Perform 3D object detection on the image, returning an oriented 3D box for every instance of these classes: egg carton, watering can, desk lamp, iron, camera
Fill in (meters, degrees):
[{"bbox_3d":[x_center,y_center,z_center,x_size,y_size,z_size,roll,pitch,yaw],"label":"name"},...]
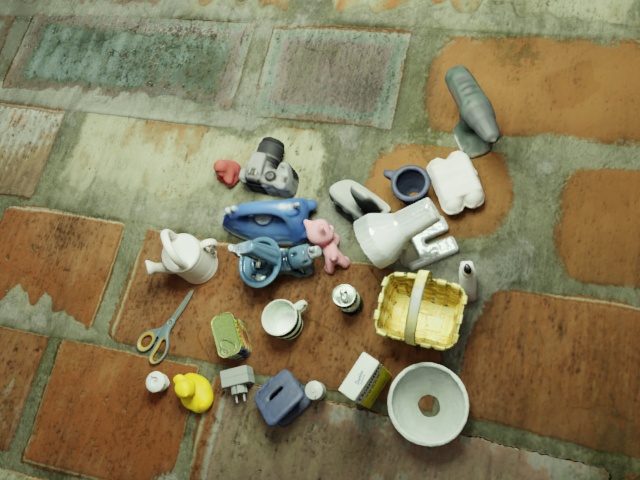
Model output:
[{"bbox_3d":[0.320,-0.135,1.347,0.107,0.069,0.150,-20,68,6],"label":"egg carton"},{"bbox_3d":[-0.335,0.040,1.379,0.173,0.194,0.100,-45,67,-4],"label":"watering can"},{"bbox_3d":[0.190,-0.012,1.258,0.203,0.214,0.118,-24,67,5],"label":"desk lamp"},{"bbox_3d":[-0.142,-0.059,1.395,0.257,0.142,0.118,-2,71,13],"label":"iron"},{"bbox_3d":[-0.125,-0.192,1.459,0.143,0.101,0.137,12,75,17],"label":"camera"}]

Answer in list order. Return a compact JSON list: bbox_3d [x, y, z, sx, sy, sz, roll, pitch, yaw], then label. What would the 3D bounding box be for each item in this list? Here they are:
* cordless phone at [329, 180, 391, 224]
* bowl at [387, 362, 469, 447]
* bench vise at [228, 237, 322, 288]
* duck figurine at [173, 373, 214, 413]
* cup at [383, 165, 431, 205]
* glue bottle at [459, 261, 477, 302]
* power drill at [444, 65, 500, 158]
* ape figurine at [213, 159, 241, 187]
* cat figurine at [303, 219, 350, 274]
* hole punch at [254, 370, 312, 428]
[{"bbox_3d":[0.083,-0.105,1.332,0.147,0.185,0.094,36,83,22],"label":"cordless phone"},{"bbox_3d":[0.228,0.345,1.201,0.167,0.075,0.167,-4,70,12],"label":"bowl"},{"bbox_3d":[-0.112,0.029,1.314,0.207,0.220,0.121,-29,67,3],"label":"bench vise"},{"bbox_3d":[-0.299,0.351,1.322,0.077,0.086,0.104,-43,67,-3],"label":"duck figurine"},{"bbox_3d":[0.206,-0.124,1.358,0.117,0.095,0.092,26,79,21],"label":"cup"},{"bbox_3d":[0.314,0.078,1.219,0.037,0.173,0.078,-5,70,12],"label":"glue bottle"},{"bbox_3d":[0.352,-0.277,1.313,0.075,0.209,0.229,-22,68,6],"label":"power drill"},{"bbox_3d":[-0.247,-0.182,1.490,0.076,0.092,0.077,-22,68,6],"label":"ape figurine"},{"bbox_3d":[0.012,0.005,1.348,0.067,0.118,0.127,-27,67,4],"label":"cat figurine"},{"bbox_3d":[-0.089,0.350,1.268,0.109,0.091,0.101,-43,67,-3],"label":"hole punch"}]
